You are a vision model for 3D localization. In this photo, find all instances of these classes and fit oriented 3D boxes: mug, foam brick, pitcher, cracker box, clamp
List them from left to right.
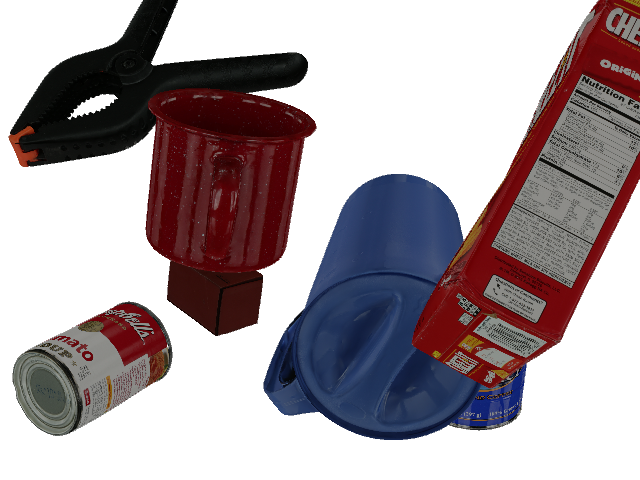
[{"bbox_3d":[-0.124,-0.114,0.769,0.165,0.036,0.209,34,62,28],"label":"clamp"},{"bbox_3d":[-0.099,0.044,0.993,0.052,0.051,0.078,-15,35,-40],"label":"foam brick"},{"bbox_3d":[-0.053,-0.029,0.589,0.093,0.081,0.117,6,22,-9],"label":"mug"},{"bbox_3d":[0.048,0.041,0.834,0.149,0.145,0.242,12,23,1],"label":"pitcher"},{"bbox_3d":[0.141,-0.026,0.663,0.072,0.213,0.164,28,-16,5],"label":"cracker box"}]

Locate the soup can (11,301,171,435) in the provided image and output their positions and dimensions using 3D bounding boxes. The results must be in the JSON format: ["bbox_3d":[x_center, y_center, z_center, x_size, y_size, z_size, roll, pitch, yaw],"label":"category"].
[{"bbox_3d":[-0.169,0.094,0.794,0.069,0.068,0.102,0,17,34],"label":"soup can"}]

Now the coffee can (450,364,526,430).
[{"bbox_3d":[0.148,0.093,1.016,0.103,0.140,0.103,2,25,-1],"label":"coffee can"}]
